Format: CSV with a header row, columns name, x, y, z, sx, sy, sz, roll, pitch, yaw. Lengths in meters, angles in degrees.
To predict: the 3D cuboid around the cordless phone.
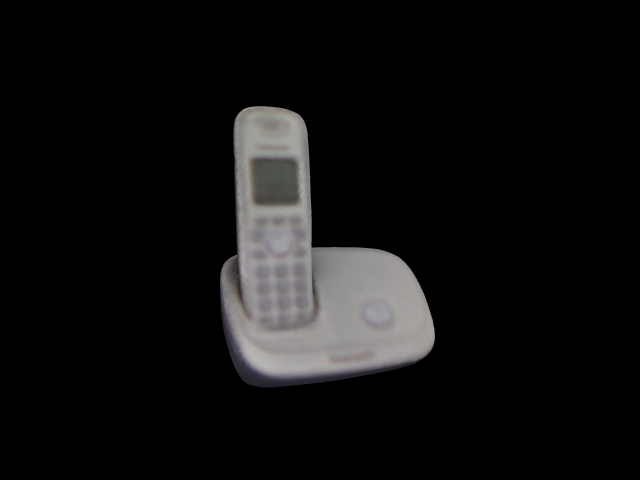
name,x,y,z,sx,sy,sz,roll,pitch,yaw
cordless phone,0.004,0.001,0.400,0.148,0.185,0.094,-2,5,-23
